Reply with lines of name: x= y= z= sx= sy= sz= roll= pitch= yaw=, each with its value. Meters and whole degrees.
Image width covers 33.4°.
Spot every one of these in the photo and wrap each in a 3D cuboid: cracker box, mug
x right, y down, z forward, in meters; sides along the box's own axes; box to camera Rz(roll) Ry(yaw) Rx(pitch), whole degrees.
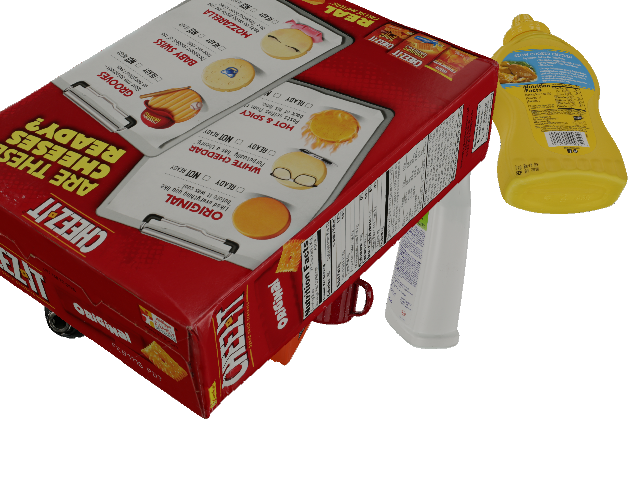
cracker box: x=-0.043 y=-0.038 z=0.510 sx=0.164 sy=0.072 sz=0.213 roll=29 pitch=53 yaw=28
mug: x=0.023 y=0.071 z=1.512 sx=0.117 sy=0.081 sz=0.093 roll=18 pitch=24 yaw=27

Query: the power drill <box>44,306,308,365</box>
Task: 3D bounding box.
power drill: x=-0.104 y=0.043 z=0.848 sx=0.188 sy=0.057 sz=0.184 roll=14 pitch=24 yaw=9

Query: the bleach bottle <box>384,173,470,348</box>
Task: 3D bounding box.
bleach bottle: x=0.132 y=-0.011 z=1.203 sx=0.068 sy=0.251 sz=0.103 roll=0 pitch=21 yaw=-23

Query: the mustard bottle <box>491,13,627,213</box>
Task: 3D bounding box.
mustard bottle: x=0.182 y=-0.113 z=0.875 sx=0.096 sy=0.191 sz=0.058 roll=-1 pitch=-34 yaw=-6
